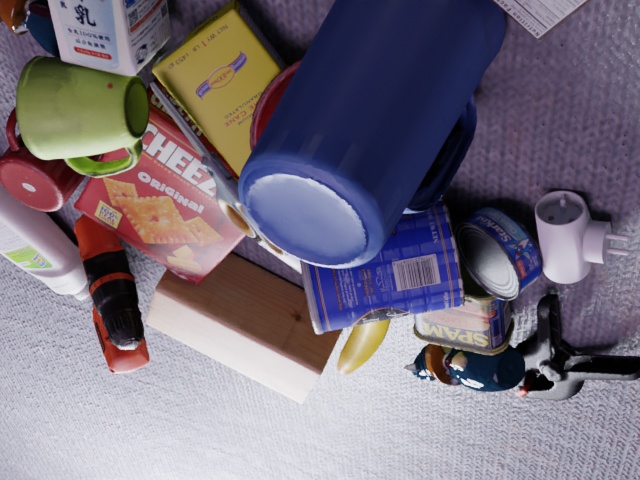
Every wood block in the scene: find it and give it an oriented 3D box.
[{"bbox_3d":[-0.084,0.090,1.222,0.206,0.090,0.090,27,145,1],"label":"wood block"}]

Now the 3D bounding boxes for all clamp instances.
[{"bbox_3d":[0.253,0.128,1.090,0.120,0.039,0.172,38,152,13],"label":"clamp"}]

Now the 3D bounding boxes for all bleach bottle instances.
[{"bbox_3d":[-0.370,-0.010,1.308,0.103,0.068,0.250,-9,133,40],"label":"bleach bottle"}]

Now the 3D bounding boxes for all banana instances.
[{"bbox_3d":[0.047,0.089,1.162,0.198,0.069,0.037,86,159,-60],"label":"banana"}]

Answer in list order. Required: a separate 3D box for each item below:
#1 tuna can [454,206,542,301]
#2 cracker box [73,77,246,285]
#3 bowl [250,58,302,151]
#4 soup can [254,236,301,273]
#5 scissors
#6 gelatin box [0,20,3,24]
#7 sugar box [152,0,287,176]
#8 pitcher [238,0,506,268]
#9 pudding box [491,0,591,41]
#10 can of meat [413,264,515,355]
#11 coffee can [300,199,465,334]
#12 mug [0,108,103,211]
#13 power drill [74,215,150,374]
[{"bbox_3d":[0.163,0.011,0.982,0.086,0.033,0.086,46,159,23],"label":"tuna can"},{"bbox_3d":[-0.141,-0.057,1.091,0.164,0.072,0.214,34,143,-10],"label":"cracker box"},{"bbox_3d":[0.020,-0.077,0.909,0.162,0.055,0.162,-1,117,-2],"label":"bowl"},{"bbox_3d":[-0.007,0.001,1.074,0.102,0.068,0.069,35,144,-18],"label":"soup can"},{"bbox_3d":[-0.098,-0.062,0.966,0.201,0.016,0.096,49,162,-18],"label":"scissors"},{"bbox_3d":[-0.355,-0.228,1.050,0.073,0.030,0.089,44,141,-22],"label":"gelatin box"},{"bbox_3d":[-0.057,-0.113,0.944,0.093,0.048,0.176,-34,110,14],"label":"sugar box"},{"bbox_3d":[0.043,-0.091,0.781,0.149,0.242,0.145,28,145,2],"label":"pitcher"},{"bbox_3d":[0.160,-0.203,0.743,0.090,0.039,0.114,36,145,-13],"label":"pudding box"},{"bbox_3d":[0.141,0.062,1.071,0.102,0.057,0.084,10,139,23],"label":"can of meat"},{"bbox_3d":[0.055,0.025,0.993,0.140,0.103,0.103,-11,137,2],"label":"coffee can"},{"bbox_3d":[-0.295,-0.093,1.136,0.093,0.081,0.117,5,139,28],"label":"mug"},{"bbox_3d":[-0.240,0.083,1.265,0.057,0.184,0.188,-13,147,-14],"label":"power drill"}]
